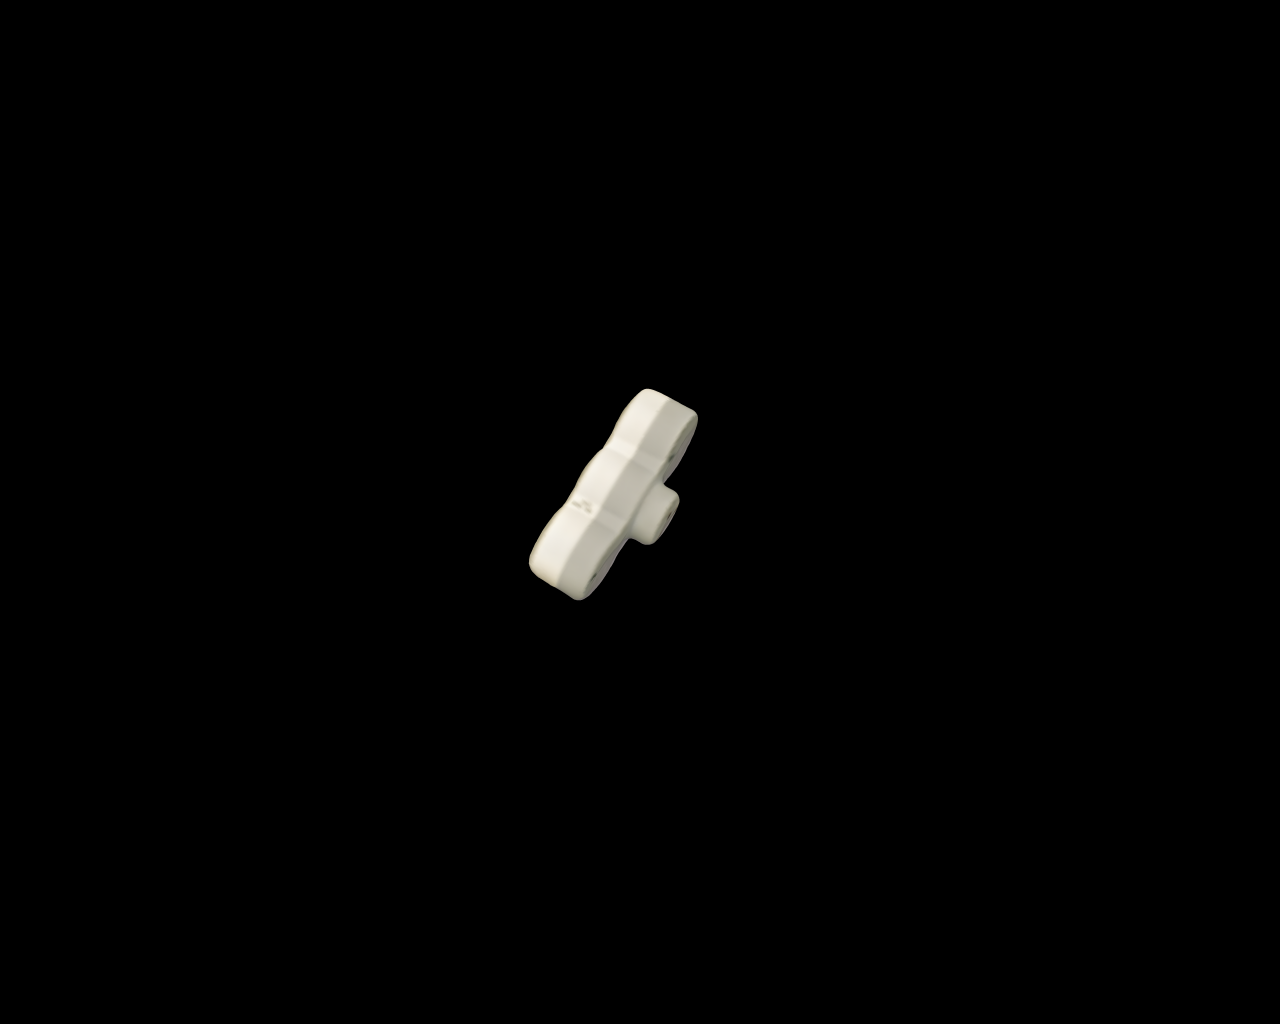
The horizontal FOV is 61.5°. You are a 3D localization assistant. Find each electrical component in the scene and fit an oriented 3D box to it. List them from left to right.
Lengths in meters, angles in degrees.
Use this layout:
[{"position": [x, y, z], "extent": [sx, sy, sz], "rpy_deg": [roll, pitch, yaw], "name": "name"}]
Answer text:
[{"position": [0.001, -0.003, 0.650], "extent": [0.074, 0.138, 0.052], "rpy_deg": [30, -15, 9], "name": "electrical component"}]
